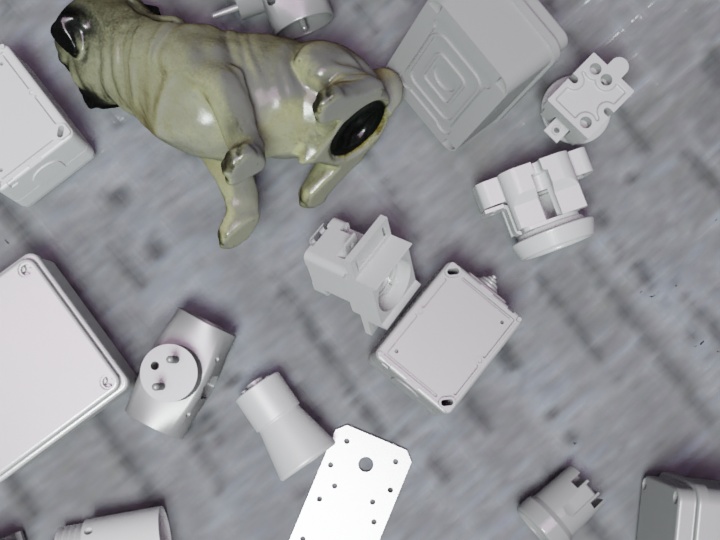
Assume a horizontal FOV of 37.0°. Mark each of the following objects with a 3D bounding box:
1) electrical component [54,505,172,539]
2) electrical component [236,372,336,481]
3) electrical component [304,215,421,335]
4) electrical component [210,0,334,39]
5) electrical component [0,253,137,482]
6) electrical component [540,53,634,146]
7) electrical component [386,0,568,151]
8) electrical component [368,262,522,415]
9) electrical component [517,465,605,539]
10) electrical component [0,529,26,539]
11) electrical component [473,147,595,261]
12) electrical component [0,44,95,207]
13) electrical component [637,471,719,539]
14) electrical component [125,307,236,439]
[{"bbox_3d":[-0.168,0.184,0.707,0.081,0.043,0.043,-10,87,-2],"label":"electrical component"},{"bbox_3d":[-0.052,0.101,0.716,0.044,0.044,0.065,-35,83,-3],"label":"electrical component"},{"bbox_3d":[0.000,0.000,0.707,0.064,0.081,0.042,23,60,27],"label":"electrical component"},{"bbox_3d":[-0.068,-0.194,0.732,0.079,0.044,0.077,-21,87,-2],"label":"electrical component"},{"bbox_3d":[-0.222,0.063,0.707,0.109,0.056,0.108,-37,88,-3],"label":"electrical component"},{"bbox_3d":[0.149,-0.111,0.725,0.048,0.055,0.066,44,87,2],"label":"electrical component"},{"bbox_3d":[0.073,-0.137,0.694,0.057,0.113,0.078,-38,87,-21],"label":"electrical component"},{"bbox_3d":[0.058,0.042,0.715,0.062,0.061,0.096,40,79,1],"label":"electrical component"},{"bbox_3d":[0.134,0.158,0.717,0.046,0.040,0.040,-40,88,-9],"label":"electrical component"},{"bbox_3d":[-0.259,0.214,0.700,0.089,0.050,0.055,-20,86,-2],"label":"electrical component"},{"bbox_3d":[0.122,-0.041,0.720,0.078,0.058,0.057,-20,84,-3],"label":"electrical component"},{"bbox_3d":[-0.232,-0.099,0.718,0.062,0.061,0.096,-38,80,-3],"label":"electrical component"},{"bbox_3d":[0.217,0.192,0.697,0.057,0.078,0.113,7,86,-4],"label":"electrical component"},{"bbox_3d":[-0.120,0.067,0.697,0.043,0.079,0.077,27,86,4],"label":"electrical component"}]
